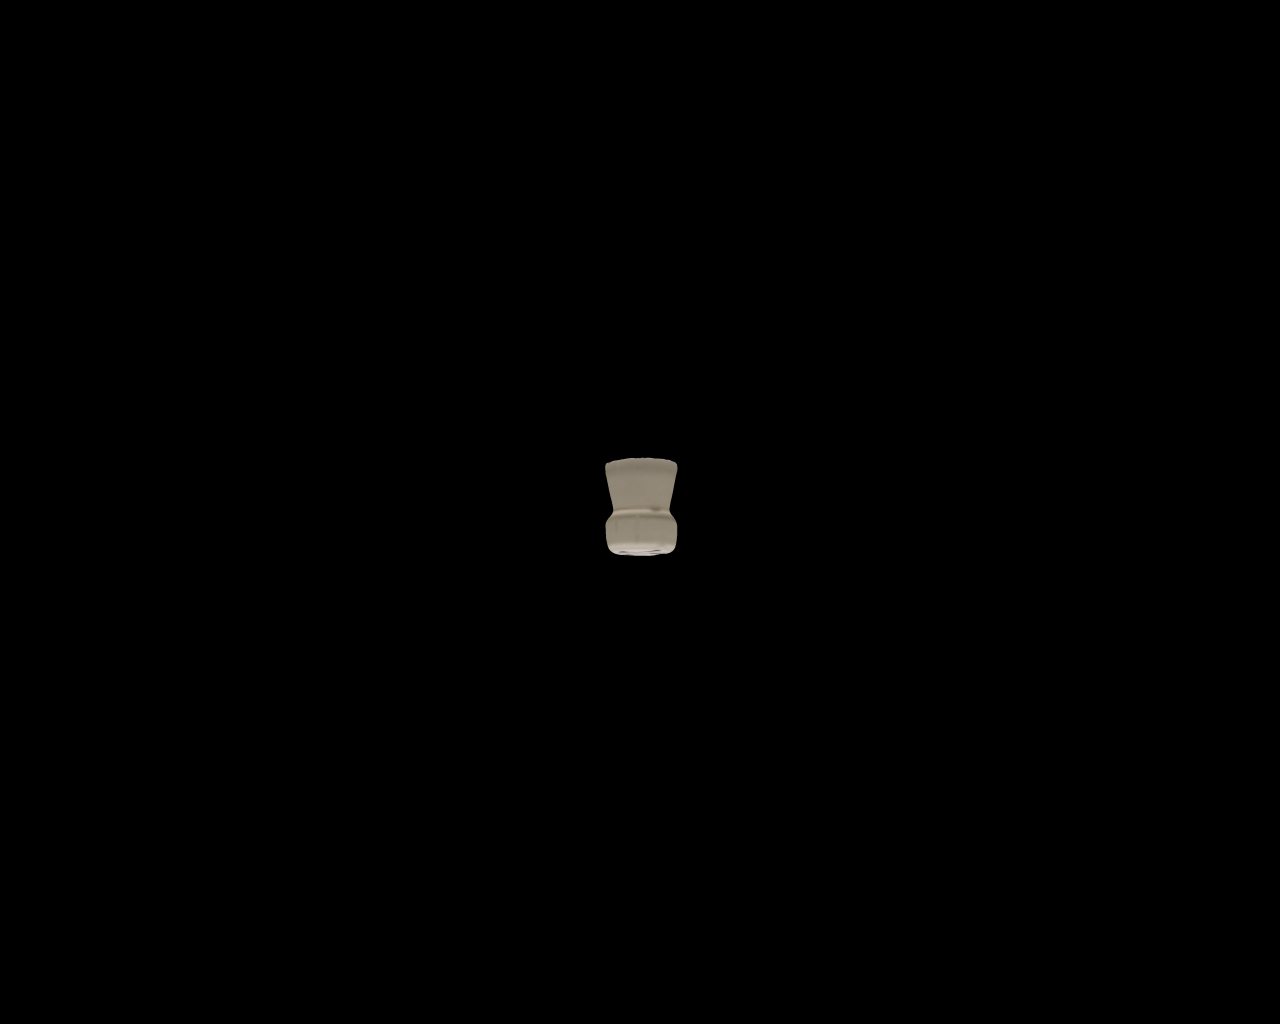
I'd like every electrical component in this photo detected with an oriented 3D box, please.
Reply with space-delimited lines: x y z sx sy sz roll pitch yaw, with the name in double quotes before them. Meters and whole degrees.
"electrical component" 0.001 -0.003 0.650 0.045 0.055 0.045 0 -7 0
